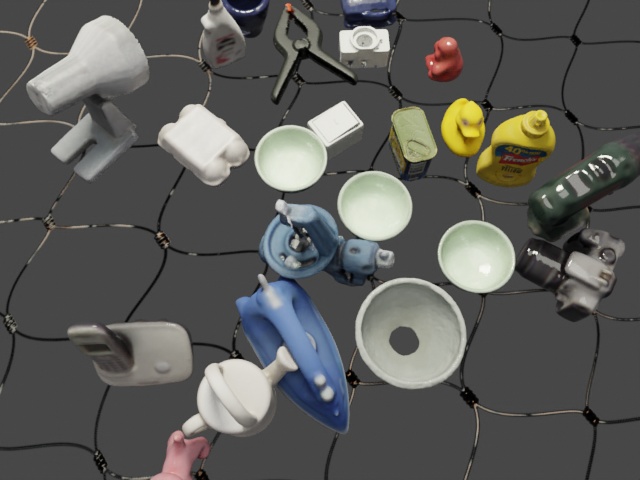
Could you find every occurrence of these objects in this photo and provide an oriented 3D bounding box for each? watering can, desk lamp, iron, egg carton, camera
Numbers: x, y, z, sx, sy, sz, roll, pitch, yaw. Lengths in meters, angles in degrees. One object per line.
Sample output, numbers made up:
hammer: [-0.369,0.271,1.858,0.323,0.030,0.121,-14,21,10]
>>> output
watering can: [-0.111,0.210,0.788,0.101,0.194,0.173,32,73,11]
desk lamp: [-0.369,-0.229,0.934,0.117,0.213,0.203,35,74,12]
iron: [-0.026,0.164,0.834,0.119,0.141,0.258,-30,73,-11]
egg carton: [-0.199,-0.163,0.989,0.150,0.069,0.107,38,74,12]
camera: [0.391,0.036,0.907,0.136,0.101,0.143,28,72,9]

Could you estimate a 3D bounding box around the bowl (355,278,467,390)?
bowl: [0.134,0.147,0.877,0.167,0.075,0.167,0,70,0]

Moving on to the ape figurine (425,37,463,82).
ape figurine: [0.227,-0.335,1.044,0.076,0.092,0.078,31,73,10]

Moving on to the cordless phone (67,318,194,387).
cordless phone: [-0.264,0.151,0.812,0.147,0.185,0.094,-6,70,-3]

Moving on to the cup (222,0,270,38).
cup: [-0.146,-0.418,1.068,0.118,0.095,0.091,-35,74,-12]

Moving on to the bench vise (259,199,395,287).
bench vise: [0.007,-0.008,0.855,0.207,0.220,0.121,-6,70,-3]

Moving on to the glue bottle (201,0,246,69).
glue bottle: [-0.176,-0.377,1.011,0.078,0.173,0.037,-30,73,-11]

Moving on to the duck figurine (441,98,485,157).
duck figurine: [0.257,-0.209,1.002,0.077,0.086,0.104,-2,70,-1]

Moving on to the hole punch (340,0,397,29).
hole punch: [0.093,-0.468,1.091,0.108,0.091,0.101,-6,70,-3]

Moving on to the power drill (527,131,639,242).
power drill: [0.414,-0.080,0.892,0.230,0.208,0.075,-29,73,-10]

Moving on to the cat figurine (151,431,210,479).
cat figurine: [-0.203,0.329,0.784,0.067,0.118,0.128,9,70,3]
